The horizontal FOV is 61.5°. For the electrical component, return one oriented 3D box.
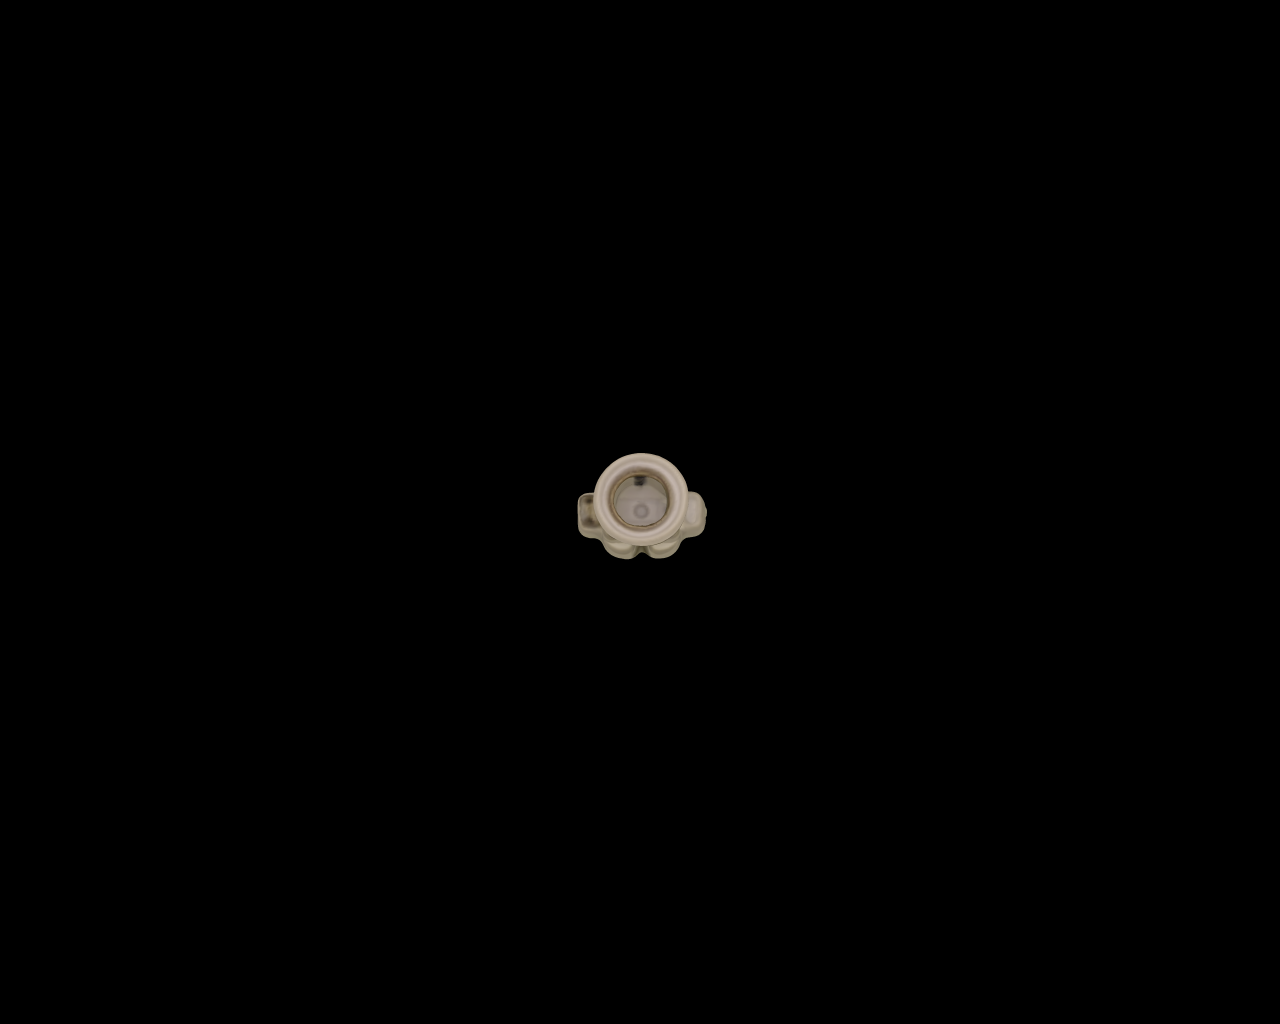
[{"bbox_3d":[0.001,-0.003,0.650,0.078,0.058,0.057,0,-13,0],"label":"electrical component"}]
